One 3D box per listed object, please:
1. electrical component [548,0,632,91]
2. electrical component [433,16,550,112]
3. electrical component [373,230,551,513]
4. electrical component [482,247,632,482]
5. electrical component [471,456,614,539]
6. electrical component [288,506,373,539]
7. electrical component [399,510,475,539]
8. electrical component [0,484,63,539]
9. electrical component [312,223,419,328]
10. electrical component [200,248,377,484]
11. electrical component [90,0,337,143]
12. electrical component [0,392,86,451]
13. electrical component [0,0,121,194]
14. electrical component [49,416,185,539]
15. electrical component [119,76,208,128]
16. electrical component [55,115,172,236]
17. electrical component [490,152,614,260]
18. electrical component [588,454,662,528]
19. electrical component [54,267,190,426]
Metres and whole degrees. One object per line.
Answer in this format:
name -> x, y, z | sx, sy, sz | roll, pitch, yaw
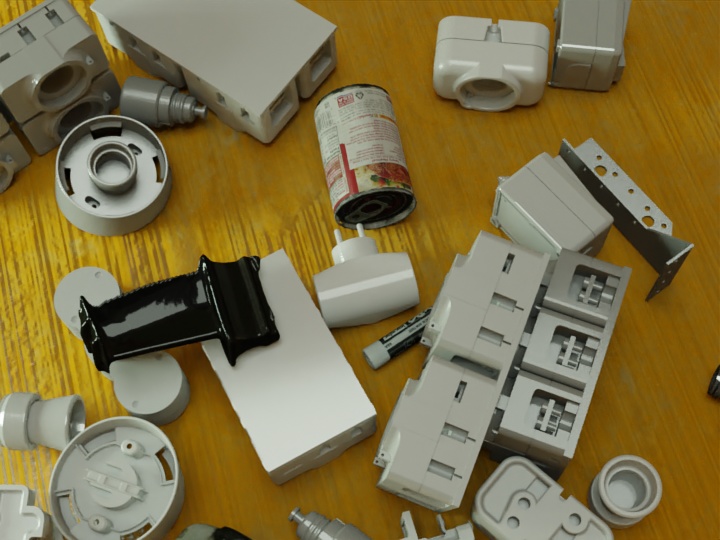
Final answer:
electrical component -> 0.200, -0.211, 0.929 | 0.061, 0.061, 0.096 | 6, 68, 5
electrical component -> 0.112, -0.175, 0.921 | 0.095, 0.053, 0.059 | 6, 68, 5
electrical component -> 0.068, 0.074, 0.779 | 0.060, 0.105, 0.186 | 22, 75, 3
electrical component -> 0.143, 0.070, 0.799 | 0.062, 0.089, 0.150 | 19, 69, 10
electrical component -> 0.128, 0.184, 0.769 | 0.095, 0.059, 0.053 | 39, 74, 16
electrical component -> -0.018, 0.200, 0.778 | 0.078, 0.040, 0.040 | 35, 73, 15
electrical component -> 0.056, 0.212, 0.770 | 0.064, 0.042, 0.081 | -15, 68, -6
electrical component -> -0.248, 0.199, 0.777 | 0.058, 0.057, 0.078 | 0, 67, 2
electrical component -> 0.000, 0.000, 0.858 | 0.077, 0.044, 0.079 | -14, 67, -4
electrical component -> -0.061, 0.075, 0.820 | 0.089, 0.061, 0.150 | -27, 69, -9
electrical component -> -0.124, -0.203, 0.938 | 0.186, 0.060, 0.105 | 34, 73, 15
electrical component -> -0.242, 0.116, 0.819 | 0.055, 0.045, 0.045 | 2, 68, 3
electrical component -> -0.295, -0.131, 0.890 | 0.186, 0.105, 0.060 | -36, 71, -12
electrical component -> -0.176, 0.159, 0.787 | 0.099, 0.064, 0.099 | -1, 67, 2
electrical component -> -0.170, -0.142, 0.925 | 0.078, 0.040, 0.040 | 11, 68, 6
electrical component -> -0.207, -0.079, 0.901 | 0.099, 0.064, 0.099 | 3, 75, -9
electrical component -> 0.151, -0.047, 0.863 | 0.061, 0.061, 0.096 | -38, 71, -13
electrical component -> 0.190, 0.161, 0.778 | 0.045, 0.055, 0.045 | -1, 67, 2
electrical component -> -0.187, 0.053, 0.827 | 0.052, 0.073, 0.138 | -36, 71, -12
